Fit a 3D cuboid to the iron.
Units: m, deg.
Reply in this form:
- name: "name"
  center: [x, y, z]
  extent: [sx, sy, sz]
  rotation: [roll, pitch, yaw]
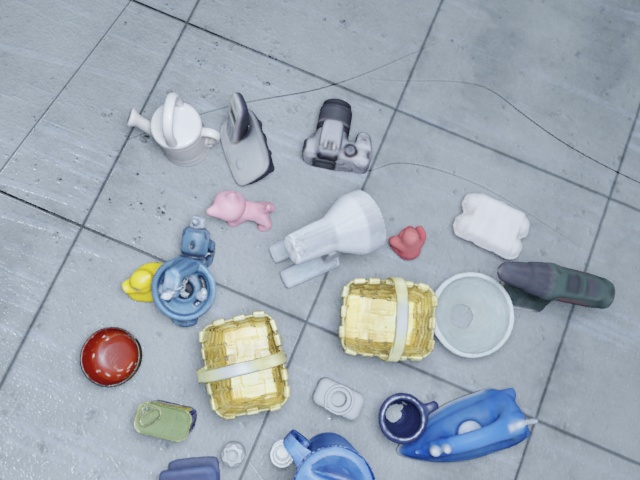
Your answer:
- name: "iron"
  center: [0.275, 0.367, 1.070]
  extent: [0.258, 0.141, 0.118]
  rotation: [-18, 81, -6]

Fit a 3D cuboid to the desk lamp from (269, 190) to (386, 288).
- name: "desk lamp"
  center: [0.010, 0.004, 1.085]
  extent: [0.203, 0.213, 0.118]
  rotation: [-25, 82, -7]

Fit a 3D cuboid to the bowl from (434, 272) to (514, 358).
- name: "bowl"
  center: [0.294, 0.150, 1.143]
  extent: [0.167, 0.074, 0.167]
  rotation: [1, 80, -3]

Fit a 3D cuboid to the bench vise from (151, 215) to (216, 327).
- name: "bench vise"
  center: [-0.260, 0.053, 1.061]
  extent: [0.121, 0.219, 0.207]
  rotation: [-8, 80, -4]

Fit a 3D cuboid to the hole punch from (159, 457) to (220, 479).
- name: "hole punch"
  center: [-0.234, 0.460, 1.055]
  extent: [0.108, 0.091, 0.101]
  rotation: [-5, 80, -3]

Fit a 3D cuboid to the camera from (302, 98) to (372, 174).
- name: "camera"
  center: [0.042, -0.220, 1.184]
  extent: [0.143, 0.101, 0.137]
  rotation: [10, 80, -1]

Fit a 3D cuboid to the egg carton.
- name: "egg carton"
  center: [0.353, -0.030, 1.181]
  extent: [0.150, 0.069, 0.107]
  rotation: [25, 80, 2]

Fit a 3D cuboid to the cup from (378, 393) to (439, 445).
- name: "cup"
  center: [0.163, 0.331, 1.095]
  extent: [0.118, 0.095, 0.091]
  rotation: [-21, 81, -6]

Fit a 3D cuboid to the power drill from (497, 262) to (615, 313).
- name: "power drill"
  center: [0.420, 0.090, 1.092]
  extent: [0.229, 0.208, 0.076]
  rotation: [9, 79, -1]

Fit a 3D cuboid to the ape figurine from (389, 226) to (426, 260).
- name: "ape figurine"
  center: [0.180, 0.000, 1.156]
  extent: [0.078, 0.092, 0.076]
  rotation: [-1, 80, -3]

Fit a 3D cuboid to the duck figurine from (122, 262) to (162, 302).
- name: "duck figurine"
  center: [-0.336, 0.079, 1.120]
  extent: [0.104, 0.086, 0.077]
  rotation: [-22, 81, -6]

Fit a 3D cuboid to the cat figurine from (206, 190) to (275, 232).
- name: "cat figurine"
  center: [-0.156, -0.064, 1.138]
  extent: [0.128, 0.117, 0.067]
  rotation: [5, 80, -1]

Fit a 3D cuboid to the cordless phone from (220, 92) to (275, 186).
- name: "cordless phone"
  center: [-0.149, -0.199, 1.128]
  extent: [0.094, 0.185, 0.147]
  rotation: [-22, 81, -6]

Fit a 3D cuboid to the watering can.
- name: "watering can"
  center: [-0.287, -0.219, 1.121]
  extent: [0.173, 0.194, 0.101]
  rotation: [-12, 80, -5]
